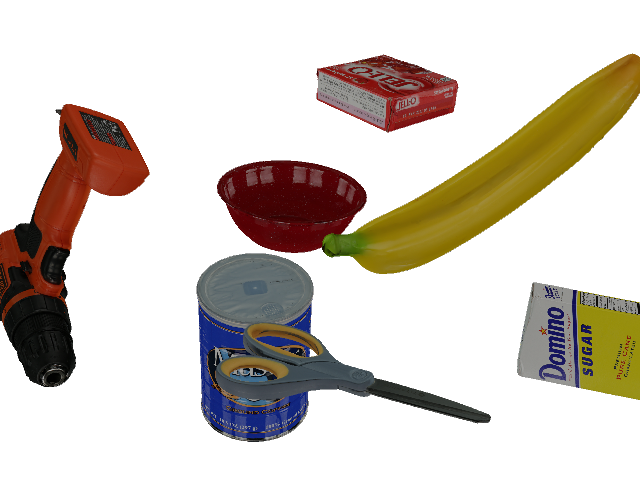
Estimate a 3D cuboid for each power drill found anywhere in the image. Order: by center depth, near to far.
[{"bbox_3d":[-0.205,0.000,0.854,0.057,0.188,0.185,16,25,-37],"label":"power drill"}]

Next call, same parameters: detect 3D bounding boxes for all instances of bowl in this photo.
[{"bbox_3d":[-0.033,-0.031,1.155,0.162,0.055,0.162,5,27,-3],"label":"bowl"}]

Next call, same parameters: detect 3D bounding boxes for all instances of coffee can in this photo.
[{"bbox_3d":[-0.060,0.097,0.973,0.103,0.140,0.103,2,35,-1],"label":"coffee can"}]

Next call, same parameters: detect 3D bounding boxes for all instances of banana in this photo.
[{"bbox_3d":[0.094,-0.032,0.587,0.198,0.037,0.069,-33,-12,0],"label":"banana"}]

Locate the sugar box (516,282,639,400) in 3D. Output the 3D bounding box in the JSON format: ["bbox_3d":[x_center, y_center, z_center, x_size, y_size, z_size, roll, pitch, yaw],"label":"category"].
[{"bbox_3d":[0.290,0.105,1.062,0.176,0.093,0.048,9,22,8],"label":"sugar box"}]

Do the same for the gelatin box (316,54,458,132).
[{"bbox_3d":[0.052,-0.119,0.845,0.073,0.030,0.089,-19,33,-35],"label":"gelatin box"}]

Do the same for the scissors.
[{"bbox_3d":[0.009,0.104,0.746,0.202,0.016,0.096,22,34,38],"label":"scissors"}]
